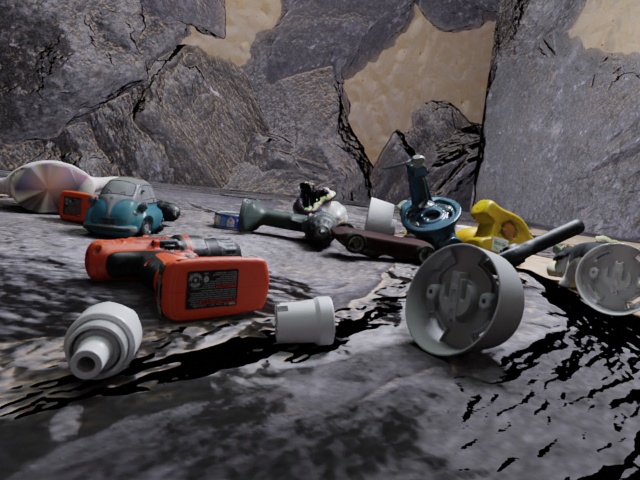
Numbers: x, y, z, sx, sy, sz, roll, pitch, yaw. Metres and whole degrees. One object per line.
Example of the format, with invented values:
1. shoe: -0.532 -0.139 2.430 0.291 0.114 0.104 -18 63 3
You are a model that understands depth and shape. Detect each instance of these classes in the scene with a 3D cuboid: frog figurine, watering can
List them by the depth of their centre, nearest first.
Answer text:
1. watering can: -0.545 -0.122 1.129 0.349 0.103 0.225 -5 12 -32
2. frog figurine: 0.004 -0.071 1.403 0.137 0.125 0.156 0 -33 24
